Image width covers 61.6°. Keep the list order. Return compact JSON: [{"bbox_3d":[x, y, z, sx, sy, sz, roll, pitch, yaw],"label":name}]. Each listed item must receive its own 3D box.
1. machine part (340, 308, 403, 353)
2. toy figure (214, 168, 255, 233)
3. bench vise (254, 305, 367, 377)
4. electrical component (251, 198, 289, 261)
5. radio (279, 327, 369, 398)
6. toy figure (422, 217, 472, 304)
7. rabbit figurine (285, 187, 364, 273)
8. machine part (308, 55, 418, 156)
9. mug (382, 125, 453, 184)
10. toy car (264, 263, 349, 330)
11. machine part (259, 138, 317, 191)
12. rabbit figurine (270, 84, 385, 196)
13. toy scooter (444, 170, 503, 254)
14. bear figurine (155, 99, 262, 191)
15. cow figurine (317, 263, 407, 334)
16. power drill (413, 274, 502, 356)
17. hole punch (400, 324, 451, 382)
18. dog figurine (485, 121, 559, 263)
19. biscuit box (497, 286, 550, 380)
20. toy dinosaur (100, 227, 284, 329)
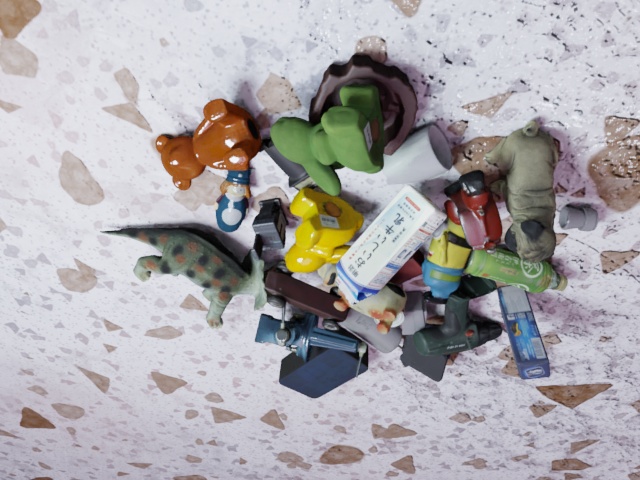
[{"bbox_3d":[0.107,0.188,1.229,0.079,0.079,0.243,-34,122,31],"label":"machine part"},{"bbox_3d":[-0.161,-0.082,1.021,0.064,0.058,0.154,-16,143,-35],"label":"toy figure"},{"bbox_3d":[-0.014,0.214,1.193,0.241,0.129,0.223,12,163,7],"label":"bench vise"},{"bbox_3d":[-0.098,-0.016,1.032,0.048,0.119,0.074,-8,129,13],"label":"electrical component"},{"bbox_3d":[0.011,0.314,1.363,0.131,0.073,0.229,32,130,-24],"label":"radio"},{"bbox_3d":[0.248,0.036,1.045,0.089,0.082,0.180,2,106,-17],"label":"toy figure"},{"bbox_3d":[-0.002,-0.003,1.030,0.162,0.122,0.173,3,137,-35],"label":"rabbit figurine"},{"bbox_3d":[0.069,-0.211,0.875,0.179,0.056,0.179,2,133,2],"label":"machine part"},{"bbox_3d":[0.168,-0.136,0.928,0.107,0.081,0.109,-18,153,34],"label":"mug"},{"bbox_3d":[-0.027,0.118,1.106,0.202,0.089,0.053,24,156,-25],"label":"toy car"},{"bbox_3d":[-0.051,-0.136,0.971,0.138,0.039,0.084,37,134,-28],"label":"machine part"},{"bbox_3d":[0.011,-0.157,0.837,0.170,0.121,0.158,3,142,25],"label":"rabbit figurine"},{"bbox_3d":[0.264,-0.041,0.916,0.075,0.184,0.135,-19,87,5],"label":"toy scooter"},{"bbox_3d":[-0.204,-0.155,0.913,0.196,0.132,0.120,-17,99,16],"label":"bear figurine"},{"bbox_3d":[0.082,0.088,1.078,0.195,0.127,0.085,27,134,16],"label":"cow figurine"},{"bbox_3d":[0.318,0.161,1.168,0.232,0.086,0.207,-12,136,-18],"label":"power drill"},{"bbox_3d":[0.261,0.257,1.286,0.116,0.092,0.142,25,141,23],"label":"hole punch"},{"bbox_3d":[0.348,-0.079,0.878,0.121,0.191,0.172,-11,129,15],"label":"dog figurine"},{"bbox_3d":[0.418,0.186,1.109,0.059,0.203,0.062,-12,132,14],"label":"biscuit box"},{"bbox_3d":[-0.244,0.045,1.113,0.404,0.131,0.192,33,115,-18],"label":"toy dinosaur"}]
